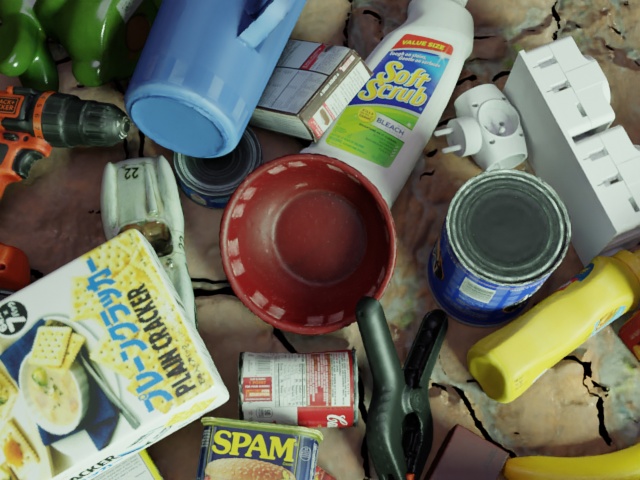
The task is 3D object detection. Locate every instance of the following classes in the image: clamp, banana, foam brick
[{"bbox_3d":[0.077,0.132,0.931,0.120,0.039,0.171,0,88,-44],"label":"clamp"},{"bbox_3d":[0.260,0.189,0.933,0.197,0.037,0.070,-22,58,-9],"label":"banana"},{"bbox_3d":[0.119,0.206,0.915,0.053,0.051,0.078,29,74,7],"label":"foam brick"}]

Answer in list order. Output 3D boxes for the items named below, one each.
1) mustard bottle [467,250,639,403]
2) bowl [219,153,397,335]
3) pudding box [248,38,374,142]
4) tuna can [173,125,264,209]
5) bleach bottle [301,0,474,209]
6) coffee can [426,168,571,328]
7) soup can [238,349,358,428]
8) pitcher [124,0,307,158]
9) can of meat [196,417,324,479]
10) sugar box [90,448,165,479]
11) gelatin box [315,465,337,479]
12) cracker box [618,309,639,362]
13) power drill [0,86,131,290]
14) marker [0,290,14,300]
[{"bbox_3d":[0.221,0.066,0.939,0.191,0.096,0.058,-34,76,-11],"label":"mustard bottle"},{"bbox_3d":[-0.006,0.001,0.959,0.162,0.055,0.162,2,98,14],"label":"bowl"},{"bbox_3d":[-0.019,-0.143,1.004,0.090,0.039,0.114,-52,37,-15],"label":"pudding box"},{"bbox_3d":[-0.096,-0.075,1.013,0.086,0.034,0.086,0,72,-1],"label":"tuna can"},{"bbox_3d":[0.074,-0.149,1.027,0.102,0.068,0.250,25,71,6],"label":"bleach bottle"},{"bbox_3d":[0.152,0.011,0.933,0.103,0.140,0.103,0,72,-1],"label":"coffee can"},{"bbox_3d":[-0.019,0.129,0.929,0.102,0.068,0.068,-1,72,-1],"label":"soup can"},{"bbox_3d":[-0.082,-0.203,0.978,0.145,0.149,0.242,15,64,8],"label":"pitcher"},{"bbox_3d":[-0.053,0.196,0.882,0.102,0.057,0.084,5,71,8],"label":"can of meat"},{"bbox_3d":[-0.162,0.237,0.894,0.093,0.048,0.176,-32,70,-10],"label":"sugar box"},{"bbox_3d":[-0.028,0.231,0.914,0.073,0.030,0.089,32,73,10],"label":"gelatin box"},{"bbox_3d":[0.375,0.026,0.920,0.213,0.164,0.072,-33,74,-12],"label":"cracker box"},{"bbox_3d":[-0.276,-0.051,0.973,0.185,0.057,0.187,7,69,20],"label":"power drill"},{"bbox_3d":[-0.253,0.061,0.973,0.121,0.020,0.020,8,72,2],"label":"marker"}]
